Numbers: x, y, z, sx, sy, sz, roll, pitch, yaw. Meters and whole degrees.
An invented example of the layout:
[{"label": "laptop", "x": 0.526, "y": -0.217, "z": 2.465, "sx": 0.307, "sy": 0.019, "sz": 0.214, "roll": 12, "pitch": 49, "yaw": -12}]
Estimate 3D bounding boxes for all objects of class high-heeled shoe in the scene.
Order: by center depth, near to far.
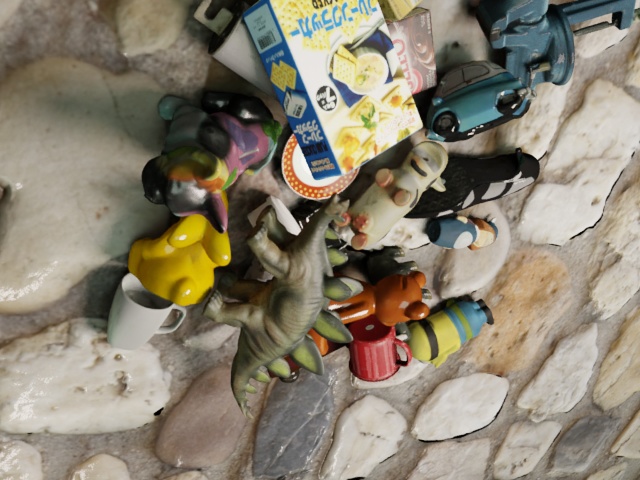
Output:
[{"label": "high-heeled shoe", "x": 0.261, "y": -0.086, "z": 0.932, "sx": 0.249, "sy": 0.086, "sz": 0.145, "roll": -25, "pitch": 157, "yaw": 12}]

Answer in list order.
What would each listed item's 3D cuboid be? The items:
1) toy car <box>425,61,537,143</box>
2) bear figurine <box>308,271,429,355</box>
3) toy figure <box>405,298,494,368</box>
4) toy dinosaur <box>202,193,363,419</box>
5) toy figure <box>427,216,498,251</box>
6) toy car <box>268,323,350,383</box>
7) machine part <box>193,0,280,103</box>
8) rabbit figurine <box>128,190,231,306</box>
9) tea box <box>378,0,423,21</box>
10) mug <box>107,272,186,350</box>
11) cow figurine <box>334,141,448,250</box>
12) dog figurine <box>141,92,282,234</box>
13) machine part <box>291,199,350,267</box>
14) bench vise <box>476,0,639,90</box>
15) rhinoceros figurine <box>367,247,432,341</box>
[{"label": "toy car", "x": 0.226, "y": -0.210, "z": 0.795, "sx": 0.109, "sy": 0.162, "sz": 0.103, "roll": -12, "pitch": 83, "yaw": -56}, {"label": "bear figurine", "x": 0.072, "y": 0.110, "z": 0.869, "sx": 0.196, "sy": 0.120, "sz": 0.131, "roll": 3, "pitch": 128, "yaw": 0}, {"label": "toy figure", "x": 0.246, "y": 0.169, "z": 1.044, "sx": 0.180, "sy": 0.082, "sz": 0.089, "roll": -28, "pitch": 113, "yaw": -1}, {"label": "toy dinosaur", "x": -0.062, "y": 0.110, "z": 0.765, "sx": 0.198, "sy": 0.105, "sz": 0.471, "roll": 32, "pitch": 128, "yaw": -4}, {"label": "toy figure", "x": 0.266, "y": -0.011, "z": 0.968, "sx": 0.154, "sy": 0.058, "sz": 0.064, "roll": 2, "pitch": 155, "yaw": -26}, {"label": "toy car", "x": -0.005, "y": 0.181, "z": 0.957, "sx": 0.202, "sy": 0.053, "sz": 0.089, "roll": -24, "pitch": 131, "yaw": -15}, {"label": "machine part", "x": -0.054, "y": -0.224, "z": 0.696, "sx": 0.243, "sy": 0.079, "sz": 0.079, "roll": 27, "pitch": 104, "yaw": -33}, {"label": "rabbit figurine", "x": -0.180, "y": -0.006, "z": 0.735, "sx": 0.122, "sy": 0.162, "sz": 0.173, "roll": 23, "pitch": 89, "yaw": -19}, {"label": "tea box", "x": 0.078, "y": -0.374, "z": 0.670, "sx": 0.098, "sy": 0.068, "sz": 0.169, "roll": -42, "pitch": 124, "yaw": -7}, {"label": "mug", "x": -0.263, "y": 0.112, "z": 0.798, "sx": 0.109, "sy": 0.081, "sz": 0.107, "roll": 18, "pitch": 121, "yaw": -36}, {"label": "cow figurine", "x": 0.124, "y": -0.073, "z": 0.843, "sx": 0.195, "sy": 0.085, "sz": 0.127, "roll": -47, "pitch": 166, "yaw": 21}, {"label": "dog figurine", "x": -0.120, "y": -0.097, "z": 0.653, "sx": 0.191, "sy": 0.219, "sz": 0.108, "roll": -9, "pitch": 124, "yaw": -18}, {"label": "machine part", "x": -0.002, "y": -0.003, "z": 0.866, "sx": 0.084, "sy": 0.039, "sz": 0.138, "roll": -23, "pitch": 126, "yaw": -4}, {"label": "bench vise", "x": 0.353, "y": -0.318, "z": 0.782, "sx": 0.241, "sy": 0.129, "sz": 0.223, "roll": -14, "pitch": 131, "yaw": 4}, {"label": "rhinoceros figurine", "x": 0.137, "y": 0.103, "z": 0.963, "sx": 0.112, "sy": 0.073, "sz": 0.190, "roll": -27, "pitch": 124, "yaw": -9}]
